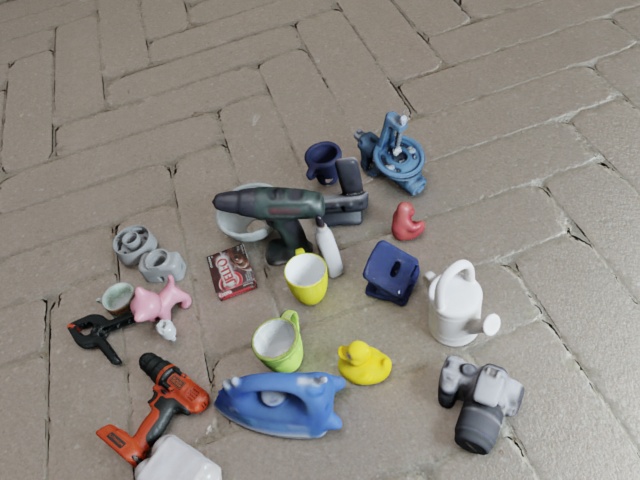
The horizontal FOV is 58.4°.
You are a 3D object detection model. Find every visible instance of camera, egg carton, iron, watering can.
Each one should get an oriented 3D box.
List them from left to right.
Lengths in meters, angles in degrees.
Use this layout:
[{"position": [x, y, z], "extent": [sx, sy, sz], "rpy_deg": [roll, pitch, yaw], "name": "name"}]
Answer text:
[{"position": [-0.249, 0.415, 1.002], "extent": [0.150, 0.069, 0.107], "rpy_deg": [22, 59, 26], "name": "egg carton"}, {"position": [-0.089, 0.277, 1.032], "extent": [0.258, 0.142, 0.118], "rpy_deg": [-2, 51, 10], "name": "iron"}, {"position": [0.256, 0.111, 1.058], "extent": [0.172, 0.194, 0.101], "rpy_deg": [20, 58, 26], "name": "watering can"}, {"position": [0.263, 0.282, 0.980], "extent": [0.142, 0.101, 0.137], "rpy_deg": [16, 57, 23], "name": "camera"}]

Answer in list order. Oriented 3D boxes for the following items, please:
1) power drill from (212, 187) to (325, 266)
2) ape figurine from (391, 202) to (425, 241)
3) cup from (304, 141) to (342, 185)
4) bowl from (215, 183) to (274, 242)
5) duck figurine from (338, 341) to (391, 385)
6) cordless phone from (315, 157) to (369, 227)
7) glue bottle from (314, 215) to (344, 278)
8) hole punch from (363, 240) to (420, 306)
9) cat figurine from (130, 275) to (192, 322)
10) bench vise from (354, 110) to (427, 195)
[{"position": [-0.096, -0.036, 1.242], "extent": [0.229, 0.209, 0.075], "rpy_deg": [-8, 51, 6], "name": "power drill"}, {"position": [0.190, -0.048, 1.267], "extent": [0.076, 0.092, 0.077], "rpy_deg": [-28, 51, -11], "name": "ape figurine"}, {"position": [0.008, -0.171, 1.403], "extent": [0.091, 0.095, 0.118], "rpy_deg": [19, 58, 25], "name": "cup"}, {"position": [-0.159, -0.054, 1.357], "extent": [0.167, 0.075, 0.167], "rpy_deg": [-6, 51, 7], "name": "bowl"}, {"position": [0.081, 0.223, 1.076], "extent": [0.104, 0.086, 0.077], "rpy_deg": [6, 53, 16], "name": "duck figurine"}, {"position": [0.033, -0.120, 1.298], "extent": [0.147, 0.185, 0.094], "rpy_deg": [-8, 50, 6], "name": "cordless phone"}, {"position": [0.011, 0.004, 1.210], "extent": [0.037, 0.173, 0.078], "rpy_deg": [-25, 51, -8], "name": "glue bottle"}, {"position": [0.150, 0.066, 1.185], "extent": [0.100, 0.091, 0.109], "rpy_deg": [15, 56, 23], "name": "hole punch"}, {"position": [-0.349, 0.130, 1.222], "extent": [0.067, 0.118, 0.128], "rpy_deg": [25, 61, 29], "name": "cat figurine"}, {"position": [0.149, -0.216, 1.328], "extent": [0.206, 0.220, 0.122], "rpy_deg": [19, 58, 25], "name": "bench vise"}]
